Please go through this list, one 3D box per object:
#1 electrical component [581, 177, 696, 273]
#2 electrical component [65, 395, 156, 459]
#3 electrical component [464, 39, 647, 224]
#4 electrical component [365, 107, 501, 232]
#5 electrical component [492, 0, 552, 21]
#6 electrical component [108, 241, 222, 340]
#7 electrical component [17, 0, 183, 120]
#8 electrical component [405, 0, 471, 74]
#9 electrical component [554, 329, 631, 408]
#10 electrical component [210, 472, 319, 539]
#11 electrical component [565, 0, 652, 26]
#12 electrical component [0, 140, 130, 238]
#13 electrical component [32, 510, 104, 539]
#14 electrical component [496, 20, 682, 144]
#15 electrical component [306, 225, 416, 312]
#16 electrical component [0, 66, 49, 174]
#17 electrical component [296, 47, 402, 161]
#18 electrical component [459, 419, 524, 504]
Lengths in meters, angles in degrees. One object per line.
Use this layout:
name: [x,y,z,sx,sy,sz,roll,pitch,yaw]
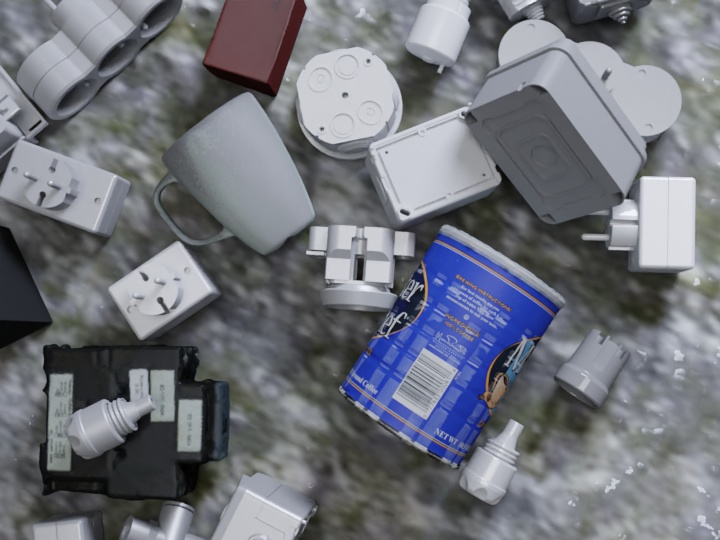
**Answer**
electrical component: [0.201,-0.033,0.785,0.077,0.047,0.065,2,86,4]
electrical component: [-0.172,0.105,0.752,0.061,0.035,0.035,-26,85,0]
electrical component: [0.139,-0.096,0.756,0.113,0.078,0.057,48,52,-21]
electrical component: [0.058,-0.075,0.794,0.096,0.061,0.061,-22,85,-6]
electrical component: [0.113,-0.220,0.805,0.043,0.043,0.081,-31,85,2]
electrical component: [-0.148,0.015,0.792,0.066,0.077,0.047,-34,85,1]
electrical component: [-0.209,-0.188,0.821,0.138,0.052,0.073,-44,85,1]
electrical component: [0.064,-0.190,0.808,0.040,0.040,0.078,22,88,5]
electrical component: [0.170,0.071,0.785,0.040,0.040,0.046,35,83,5]
electrical component: [-0.074,0.186,0.766,0.061,0.096,0.061,26,88,6]
electrical component: [0.180,-0.224,0.791,0.062,0.061,0.096,-15,85,3]
electrical component: [-0.227,-0.063,0.803,0.083,0.076,0.047,20,88,5]
electrical component: [-0.195,0.222,0.796,0.076,0.047,0.083,-7,86,4]
electrical component: [0.167,-0.140,0.781,0.138,0.074,0.052,24,88,5]
electrical component: [0.000,0.000,0.792,0.078,0.058,0.057,4,84,4]
electrical component: [-0.310,-0.134,0.820,0.079,0.063,0.121,-41,85,0]
electrical component: [-0.009,-0.125,0.804,0.080,0.051,0.080,0,86,4]
electrical component: [0.100,0.138,0.788,0.035,0.035,0.061,30,87,5]
